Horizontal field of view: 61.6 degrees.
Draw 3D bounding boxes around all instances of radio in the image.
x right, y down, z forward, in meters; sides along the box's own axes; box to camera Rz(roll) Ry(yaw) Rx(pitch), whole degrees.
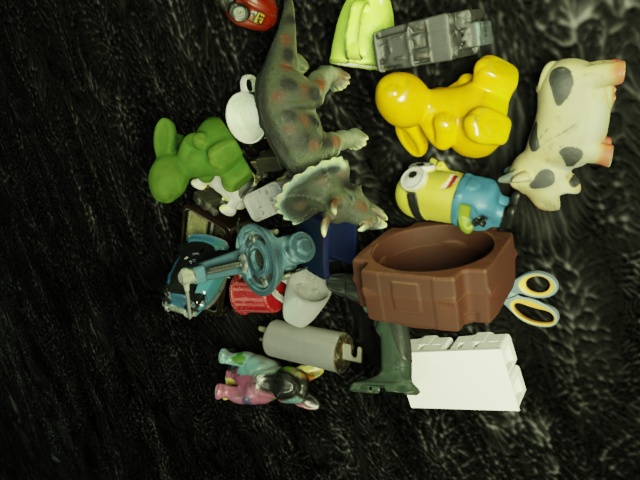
[{"bbox_3d":[-0.221,0.039,1.115,0.131,0.073,0.229,25,122,23],"label":"radio"}]

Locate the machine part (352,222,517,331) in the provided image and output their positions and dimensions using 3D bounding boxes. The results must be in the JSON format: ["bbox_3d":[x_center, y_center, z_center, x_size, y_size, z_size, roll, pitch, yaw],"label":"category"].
[{"bbox_3d":[0.165,0.046,0.771,0.201,0.201,0.087,3,115,33],"label":"machine part"}]

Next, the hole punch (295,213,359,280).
[{"bbox_3d":[-0.002,-0.003,0.941,0.116,0.092,0.142,16,122,33],"label":"hole punch"}]

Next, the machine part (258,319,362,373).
[{"bbox_3d":[-0.025,0.205,1.049,0.243,0.079,0.079,6,112,32],"label":"machine part"}]

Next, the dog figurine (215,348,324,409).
[{"bbox_3d":[-0.101,0.294,1.124,0.219,0.191,0.108,7,77,7],"label":"dog figurine"}]

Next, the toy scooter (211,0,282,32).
[{"bbox_3d":[-0.154,-0.397,0.846,0.184,0.135,0.075,44,126,9],"label":"toy scooter"}]

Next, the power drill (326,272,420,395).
[{"bbox_3d":[0.099,0.152,0.897,0.232,0.086,0.207,-5,64,33],"label":"power drill"}]

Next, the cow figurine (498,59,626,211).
[{"bbox_3d":[0.301,-0.128,0.680,0.127,0.085,0.194,10,117,25],"label":"cow figurine"}]

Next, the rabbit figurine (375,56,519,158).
[{"bbox_3d":[0.155,-0.179,0.720,0.173,0.162,0.122,11,84,-7],"label":"rabbit figurine"}]

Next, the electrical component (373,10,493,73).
[{"bbox_3d":[0.152,-0.261,0.705,0.134,0.115,0.058,2,112,36],"label":"electrical component"}]

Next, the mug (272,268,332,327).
[{"bbox_3d":[-0.043,0.113,1.015,0.110,0.081,0.107,19,132,-1],"label":"mug"}]

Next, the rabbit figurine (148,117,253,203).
[{"bbox_3d":[-0.230,-0.142,0.934,0.159,0.170,0.121,56,173,17],"label":"rabbit figurine"}]

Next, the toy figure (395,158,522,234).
[{"bbox_3d":[0.196,-0.057,0.785,0.180,0.082,0.089,20,117,24],"label":"toy figure"}]

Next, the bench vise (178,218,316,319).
[{"bbox_3d":[-0.131,0.036,0.892,0.224,0.240,0.128,1,102,51],"label":"bench vise"}]

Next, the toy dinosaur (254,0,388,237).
[{"bbox_3d":[-0.033,-0.184,0.817,0.131,0.192,0.404,-21,98,36],"label":"toy dinosaur"}]

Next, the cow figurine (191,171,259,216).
[{"bbox_3d":[-0.196,-0.134,1.028,0.167,0.068,0.098,43,122,8],"label":"cow figurine"}]

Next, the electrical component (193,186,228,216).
[{"bbox_3d":[-0.219,-0.083,1.065,0.094,0.063,0.021,42,130,25],"label":"electrical component"}]

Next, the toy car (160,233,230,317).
[{"bbox_3d":[-0.223,0.076,1.018,0.109,0.161,0.102,10,157,21],"label":"toy car"}]

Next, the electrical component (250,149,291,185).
[{"bbox_3d":[-0.076,-0.134,0.942,0.102,0.078,0.045,-3,120,33],"label":"electrical component"}]
